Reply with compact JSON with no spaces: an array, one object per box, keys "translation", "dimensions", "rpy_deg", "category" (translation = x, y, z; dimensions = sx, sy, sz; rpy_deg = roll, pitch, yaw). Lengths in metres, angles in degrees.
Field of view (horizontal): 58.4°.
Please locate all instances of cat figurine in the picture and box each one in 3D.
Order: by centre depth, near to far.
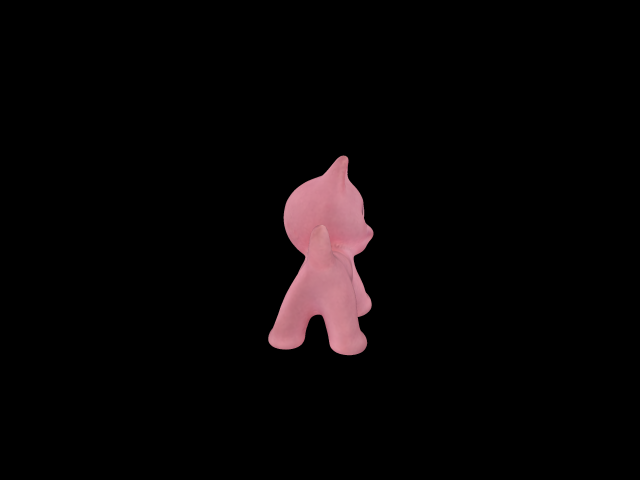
[{"translation":[0.004,0.001,0.400],"dimensions":[0.067,0.118,0.128],"rpy_deg":[1,15,5],"category":"cat figurine"}]
